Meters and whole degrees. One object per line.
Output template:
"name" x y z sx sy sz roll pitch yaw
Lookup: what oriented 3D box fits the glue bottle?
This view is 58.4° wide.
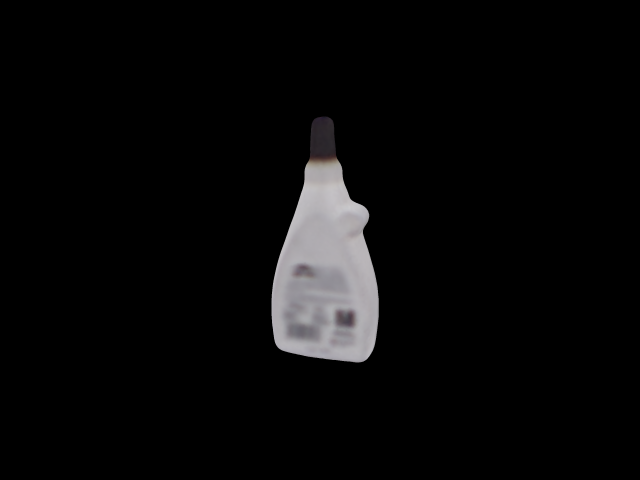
"glue bottle" 0.004 0.001 0.400 0.078 0.173 0.037 6 23 14
